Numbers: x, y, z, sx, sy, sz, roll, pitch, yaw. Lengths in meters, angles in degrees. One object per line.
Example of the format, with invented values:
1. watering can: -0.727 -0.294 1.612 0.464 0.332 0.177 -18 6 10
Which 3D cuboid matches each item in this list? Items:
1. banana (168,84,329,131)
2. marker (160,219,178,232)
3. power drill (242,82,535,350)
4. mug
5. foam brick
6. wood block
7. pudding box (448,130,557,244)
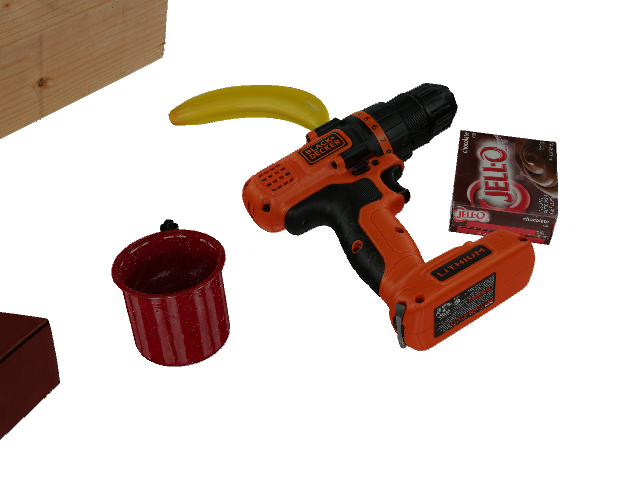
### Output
1. banana: -0.071 -0.148 1.199 0.198 0.037 0.069 8 42 18
2. marker: -0.154 0.034 1.107 0.020 0.121 0.020 0 28 0
3. power drill: 0.063 -0.024 0.757 0.184 0.057 0.188 -32 53 -15
4. mug: -0.124 0.044 0.894 0.093 0.081 0.117 -17 37 -15
5. foam brick: -0.219 0.089 0.708 0.053 0.051 0.078 7 29 23
6. wood block: -0.233 -0.178 0.922 0.090 0.091 0.205 30 43 21
7. pudding box: 0.163 -0.049 0.952 0.090 0.039 0.113 8 40 4
